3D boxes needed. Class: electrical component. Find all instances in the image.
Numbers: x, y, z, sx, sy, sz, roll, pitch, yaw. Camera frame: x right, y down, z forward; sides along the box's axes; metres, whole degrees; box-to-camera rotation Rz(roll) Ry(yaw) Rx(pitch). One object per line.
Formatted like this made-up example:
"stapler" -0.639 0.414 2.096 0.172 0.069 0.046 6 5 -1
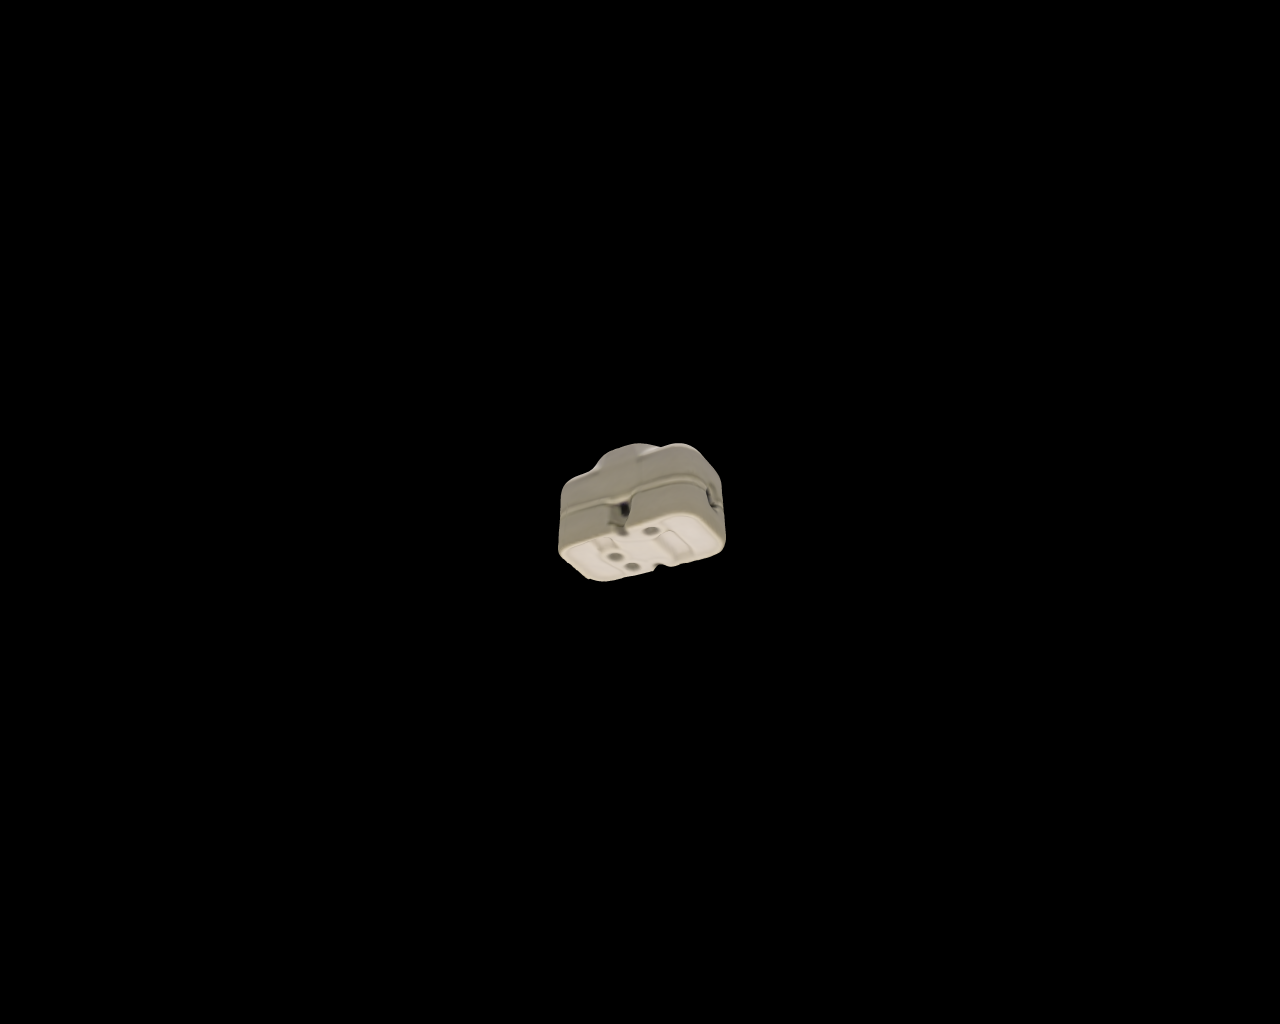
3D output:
"electrical component" 0.001 -0.003 0.650 0.095 0.059 0.053 -17 -36 24
